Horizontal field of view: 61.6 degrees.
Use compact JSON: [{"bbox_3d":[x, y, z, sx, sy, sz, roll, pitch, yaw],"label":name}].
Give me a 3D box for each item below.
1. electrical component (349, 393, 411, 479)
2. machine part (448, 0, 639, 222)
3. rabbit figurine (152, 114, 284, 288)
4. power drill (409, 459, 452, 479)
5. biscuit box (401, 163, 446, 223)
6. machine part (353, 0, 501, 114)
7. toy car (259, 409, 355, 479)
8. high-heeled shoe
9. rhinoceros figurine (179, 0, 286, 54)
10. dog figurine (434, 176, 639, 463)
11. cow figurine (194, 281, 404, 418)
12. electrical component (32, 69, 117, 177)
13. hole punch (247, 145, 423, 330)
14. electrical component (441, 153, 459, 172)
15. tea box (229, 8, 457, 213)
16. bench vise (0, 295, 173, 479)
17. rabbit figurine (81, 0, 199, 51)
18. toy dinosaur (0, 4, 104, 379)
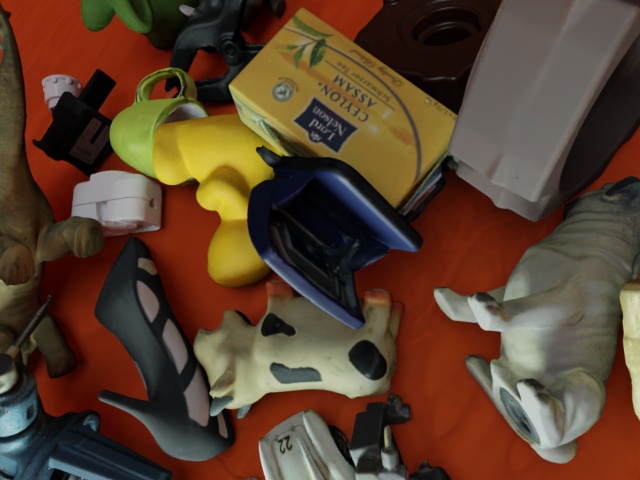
[{"bbox_3d":[0.054,0.175,0.446,0.045,0.102,0.078,-19,97,16],"label":"electrical component"},{"bbox_3d":[0.195,-0.128,0.400,0.201,0.201,0.087,-27,52,-38],"label":"machine part"},{"bbox_3d":[-0.071,-0.037,0.546,0.163,0.122,0.173,-1,92,12],"label":"rabbit figurine"},{"bbox_3d":[0.179,0.274,0.384,0.207,0.086,0.232,-11,75,12],"label":"power drill"},{"bbox_3d":[0.029,-0.103,0.542,0.203,0.059,0.063,42,92,23],"label":"biscuit box"},{"bbox_3d":[0.119,-0.182,0.501,0.179,0.056,0.179,-9,50,12],"label":"machine part"},{"bbox_3d":[0.016,0.245,0.457,0.073,0.056,0.202,-34,68,8],"label":"toy car"},{"bbox_3d":[-0.154,0.102,0.562,0.086,0.145,0.249,-41,38,25],"label":"high-heeled shoe"},{"bbox_3d":[-0.096,-0.310,0.631,0.112,0.073,0.190,22,84,21],"label":"rhinoceros figurine"},{"bbox_3d":[0.215,0.059,0.427,0.191,0.121,0.172,-26,103,-8],"label":"dog figurine"},{"bbox_3d":[-0.026,0.105,0.497,0.195,0.085,0.127,1,71,18],"label":"cow figurine"},{"bbox_3d":[-0.278,-0.142,0.650,0.048,0.074,0.119,33,86,24],"label":"electrical component"},{"bbox_3d":[-0.001,-0.001,0.427,0.092,0.142,0.116,-56,28,-7],"label":"hole punch"},{"bbox_3d":[0.109,-0.093,0.510,0.021,0.063,0.094,-46,66,3],"label":"electrical component"},{"bbox_3d":[0.020,-0.100,0.452,0.170,0.068,0.098,37,79,9],"label":"tea box"},{"bbox_3d":[-0.234,0.196,0.499,0.241,0.129,0.223,21,118,4],"label":"bench vise"},{"bbox_3d":[-0.225,-0.311,0.622,0.121,0.170,0.159,7,78,20],"label":"rabbit figurine"},{"bbox_3d":[-0.338,-0.005,0.577,0.199,0.105,0.470,23,104,29],"label":"toy dinosaur"}]
